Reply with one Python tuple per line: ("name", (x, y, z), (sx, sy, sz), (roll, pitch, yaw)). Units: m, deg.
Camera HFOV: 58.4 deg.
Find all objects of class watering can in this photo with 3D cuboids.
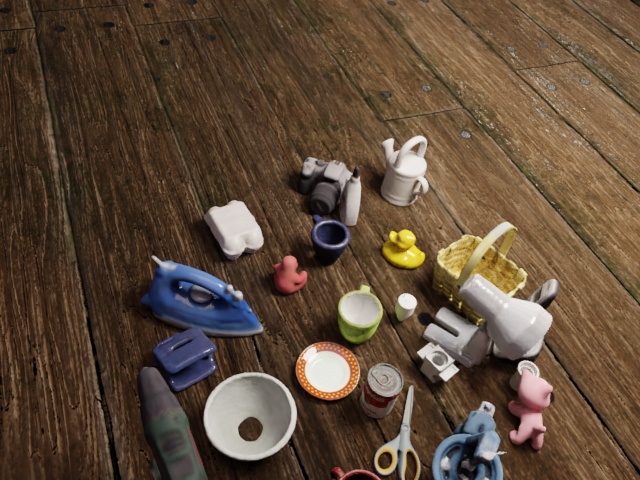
("watering can", (0.218, -0.193, 1.486), (0.172, 0.194, 0.101), (30, 51, 17))

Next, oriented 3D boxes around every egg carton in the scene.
("egg carton", (-0.202, -0.025, 1.354), (0.107, 0.069, 0.150), (-21, 56, -25))

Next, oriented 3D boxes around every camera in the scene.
("camera", (0.007, -0.140, 1.467), (0.143, 0.101, 0.137), (19, 49, 8))

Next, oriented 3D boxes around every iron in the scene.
("iron", (-0.236, 0.112, 1.181), (0.258, 0.141, 0.119), (17, 49, 6))

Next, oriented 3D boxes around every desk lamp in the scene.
("desk lamp", (0.339, 0.173, 1.174), (0.203, 0.213, 0.118), (31, 52, 17))

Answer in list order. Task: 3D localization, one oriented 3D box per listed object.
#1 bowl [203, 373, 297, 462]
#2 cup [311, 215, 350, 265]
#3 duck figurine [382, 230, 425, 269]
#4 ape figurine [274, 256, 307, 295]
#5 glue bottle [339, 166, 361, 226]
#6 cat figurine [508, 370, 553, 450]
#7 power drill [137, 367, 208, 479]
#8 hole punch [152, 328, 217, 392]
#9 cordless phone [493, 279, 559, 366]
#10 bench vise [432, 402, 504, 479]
("bowl", (-0.128, 0.334, 1.050), (0.167, 0.075, 0.167), (5, 49, -5))
("cup", (0.012, 0.005, 1.346), (0.092, 0.095, 0.117), (-23, 56, -26))
("duck figurine", (0.206, 0.015, 1.375), (0.104, 0.086, 0.078), (25, 50, 13))
("ape figurine", (-0.069, 0.071, 1.277), (0.077, 0.092, 0.076), (31, 52, 17))
("glue bottle", (0.078, -0.116, 1.410), (0.037, 0.173, 0.078), (-4, 50, -12))
("cat figurine", (0.418, 0.326, 1.118), (0.067, 0.118, 0.128), (9, 48, -1))
("power drill", (-0.241, 0.345, 0.932), (0.076, 0.208, 0.229), (-20, 55, -24))
("hole punch", (-0.266, 0.222, 1.114), (0.109, 0.091, 0.101), (-27, 58, -28))
("cordless phone", (0.443, 0.174, 1.209), (0.094, 0.185, 0.148), (19, 49, 8))
("bench vise", (0.261, 0.359, 0.995), (0.121, 0.220, 0.207), (11, 48, 1))
